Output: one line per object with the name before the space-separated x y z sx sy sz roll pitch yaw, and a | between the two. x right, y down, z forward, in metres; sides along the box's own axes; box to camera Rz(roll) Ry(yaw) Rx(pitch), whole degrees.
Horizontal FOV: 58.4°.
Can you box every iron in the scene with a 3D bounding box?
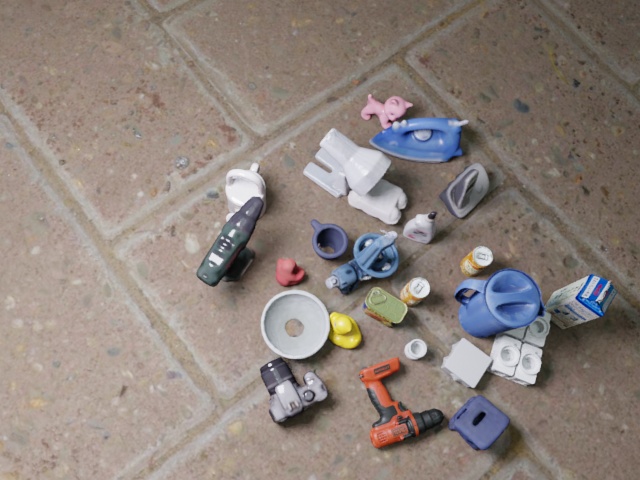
iron | 0.271 -0.292 1.556 0.258 0.141 0.118 0 72 -5

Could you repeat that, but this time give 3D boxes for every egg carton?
egg carton | 0.154 -0.109 1.523 0.150 0.069 0.107 26 71 3

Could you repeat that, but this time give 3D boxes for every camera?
camera | -0.070 0.339 1.338 0.143 0.101 0.136 -26 76 -13

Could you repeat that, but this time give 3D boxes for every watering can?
watering can | -0.185 -0.116 1.428 0.101 0.194 0.173 -3 72 -6

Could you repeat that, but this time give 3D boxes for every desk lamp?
desk lamp | 0.066 -0.189 1.465 0.203 0.213 0.118 34 72 6

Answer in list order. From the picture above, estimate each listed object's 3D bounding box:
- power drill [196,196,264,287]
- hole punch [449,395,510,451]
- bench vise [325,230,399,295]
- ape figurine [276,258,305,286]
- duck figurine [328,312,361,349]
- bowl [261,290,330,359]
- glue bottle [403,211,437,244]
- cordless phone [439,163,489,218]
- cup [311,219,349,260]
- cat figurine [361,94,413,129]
power drill | -0.207 0.018 1.374 0.075 0.208 0.230 31 72 6
hole punch | 0.375 0.432 1.354 0.109 0.091 0.101 -42 80 -16
bench vise | 0.118 0.058 1.385 0.121 0.220 0.208 39 73 8
ape figurine | -0.078 0.074 1.429 0.076 0.092 0.077 -37 78 -15
duck figurine | 0.059 0.217 1.398 0.104 0.086 0.077 43 73 9
bowl | -0.061 0.210 1.395 0.167 0.075 0.167 2 72 -5
glue bottle | 0.266 -0.039 1.456 0.078 0.173 0.037 15 71 0
cordless phone | 0.398 -0.150 1.499 0.094 0.185 0.148 41 73 9
cup | 0.013 0.005 1.459 0.092 0.095 0.117 -38 79 -15
cat figurine | 0.186 -0.369 1.586 0.127 0.118 0.067 24 71 3
